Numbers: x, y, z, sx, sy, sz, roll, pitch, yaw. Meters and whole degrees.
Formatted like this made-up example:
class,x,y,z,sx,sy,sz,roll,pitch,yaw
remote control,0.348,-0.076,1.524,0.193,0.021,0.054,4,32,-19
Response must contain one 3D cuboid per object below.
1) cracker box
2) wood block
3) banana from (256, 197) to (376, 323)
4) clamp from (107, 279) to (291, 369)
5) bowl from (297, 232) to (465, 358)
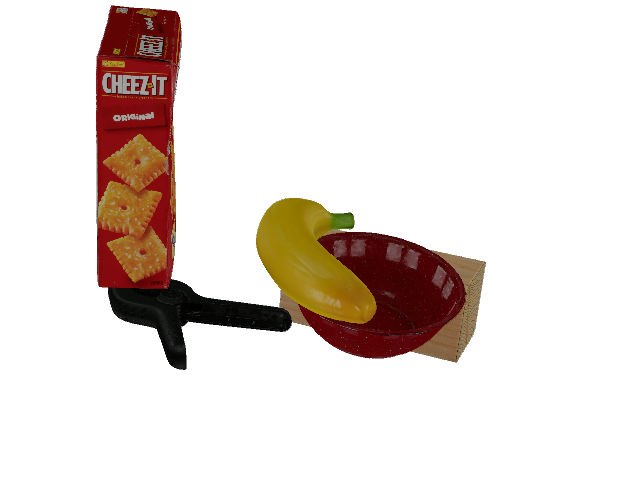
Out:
class,x,y,z,sx,sy,sz,roll,pitch,yaw
cracker box,-0.164,-0.087,0.969,0.072,0.214,0.164,2,27,-8
wood block,0.067,0.056,1.183,0.206,0.091,0.090,13,23,18
banana,-0.007,0.004,0.676,0.069,0.037,0.198,-1,19,-1
clamp,-0.158,0.076,1.119,0.210,0.036,0.164,17,21,30
bowl,0.046,0.056,0.952,0.162,0.055,0.162,5,31,-3
